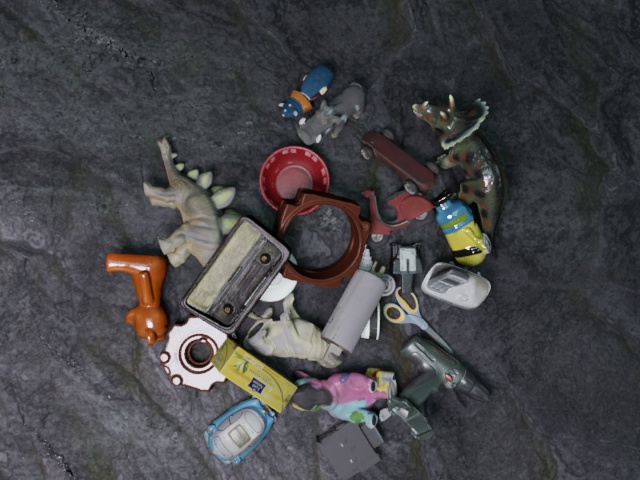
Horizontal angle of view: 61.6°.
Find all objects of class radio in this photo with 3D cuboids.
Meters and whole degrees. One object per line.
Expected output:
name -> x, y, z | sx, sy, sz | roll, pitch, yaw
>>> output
radio -> -0.167, 0.073, 1.106 | 0.131, 0.073, 0.229 | 36, 96, -3

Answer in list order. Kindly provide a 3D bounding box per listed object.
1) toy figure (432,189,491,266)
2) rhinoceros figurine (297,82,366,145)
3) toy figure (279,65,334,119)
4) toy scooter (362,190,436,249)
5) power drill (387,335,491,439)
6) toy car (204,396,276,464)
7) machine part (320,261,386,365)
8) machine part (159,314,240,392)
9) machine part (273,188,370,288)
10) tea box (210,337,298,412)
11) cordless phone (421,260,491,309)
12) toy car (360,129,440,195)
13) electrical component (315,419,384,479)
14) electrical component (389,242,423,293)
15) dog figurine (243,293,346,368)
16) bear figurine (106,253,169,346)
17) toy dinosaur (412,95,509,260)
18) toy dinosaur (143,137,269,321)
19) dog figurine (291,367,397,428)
toy figure -> 0.317, -0.025, 1.220 | 0.089, 0.082, 0.180 | -32, 99, 38
rhinoceros figurine -> 0.030, -0.284, 1.238 | 0.190, 0.112, 0.073 | -40, 91, -13
toy figure -> -0.031, -0.341, 1.264 | 0.154, 0.064, 0.057 | -49, 128, -1
toy scooter -> 0.170, -0.072, 1.250 | 0.184, 0.075, 0.135 | -25, 82, -3
power drill -> 0.257, 0.334, 1.186 | 0.232, 0.086, 0.207 | 42, 57, 5
toy car -> -0.175, 0.421, 1.176 | 0.162, 0.103, 0.109 | -37, 90, -4
machine part -> 0.072, 0.151, 1.149 | 0.079, 0.079, 0.243 | 31, 75, -1
machine part -> -0.268, 0.251, 1.205 | 0.179, 0.056, 0.179 | 0, 85, -5
machine part -> -0.002, -0.004, 1.192 | 0.201, 0.087, 0.201 | 12, 103, -14
tea box -> -0.143, 0.288, 1.155 | 0.169, 0.098, 0.068 | 38, 77, -19
cordless phone -> 0.317, 0.094, 1.190 | 0.147, 0.184, 0.088 | 22, 80, -2
toy car -> 0.182, -0.182, 1.250 | 0.202, 0.053, 0.089 | 40, 72, 19
electrical component -> 0.072, 0.460, 1.210 | 0.134, 0.058, 0.115 | -33, 90, -5
electrical component -> 0.202, 0.064, 1.252 | 0.075, 0.048, 0.119 | -4, 86, -4
dog figurine -> -0.055, 0.241, 1.207 | 0.172, 0.121, 0.190 | -33, 108, 27
bear figurine -> -0.395, 0.128, 1.179 | 0.132, 0.120, 0.195 | 4, 91, 0
toy dinosaur -> 0.357, -0.151, 1.208 | 0.131, 0.192, 0.404 | -27, 87, -3
toy dinosaur -> -0.257, -0.019, 1.196 | 0.199, 0.105, 0.471 | -21, 84, -6
dog figurine -> 0.042, 0.339, 1.201 | 0.219, 0.191, 0.108 | -1, 89, 30
